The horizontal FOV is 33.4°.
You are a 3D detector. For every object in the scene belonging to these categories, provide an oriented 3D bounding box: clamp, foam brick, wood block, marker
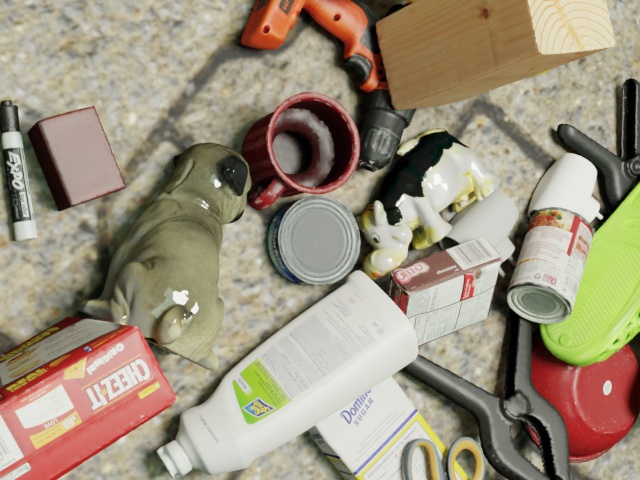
[{"bbox_3d":[0.178,0.169,1.067,0.164,0.036,0.210,-16,74,-22],"label":"clamp"},{"bbox_3d":[-0.211,-0.070,0.922,0.051,0.053,0.078,-23,97,-25],"label":"foam brick"},{"bbox_3d":[0.149,-0.185,0.955,0.090,0.206,0.091,-12,90,-31],"label":"wood block"},{"bbox_3d":[-0.261,-0.060,0.916,0.020,0.020,0.121,-8,89,-25],"label":"marker"},{"bbox_3d":[0.330,-0.082,1.182,0.120,0.039,0.171,-23,97,-15],"label":"clamp"}]

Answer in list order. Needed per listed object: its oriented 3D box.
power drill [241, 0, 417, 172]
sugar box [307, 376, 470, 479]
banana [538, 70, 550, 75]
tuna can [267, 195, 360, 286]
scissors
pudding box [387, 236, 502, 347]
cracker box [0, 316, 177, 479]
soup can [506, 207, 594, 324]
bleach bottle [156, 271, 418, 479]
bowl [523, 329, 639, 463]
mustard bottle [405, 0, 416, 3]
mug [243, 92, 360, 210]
[{"bbox_3d":[0.020,-0.180,1.037,0.187,0.057,0.184,27,71,-24],"label":"power drill"},{"bbox_3d":[0.069,0.212,1.033,0.093,0.048,0.176,-41,100,-22],"label":"sugar box"},{"bbox_3d":[0.182,-0.224,1.128,0.197,0.037,0.069,26,58,-22],"label":"banana"},{"bbox_3d":[-0.007,0.001,1.020,0.086,0.034,0.086,2,85,-25],"label":"tuna can"},{"bbox_3d":[0.137,0.278,1.022,0.096,0.016,0.202,-22,94,-27],"label":"scissors"},{"bbox_3d":[0.118,0.054,1.042,0.113,0.090,0.039,-18,49,-21],"label":"pudding box"},{"bbox_3d":[-0.222,0.128,0.811,0.164,0.214,0.072,-31,101,-24],"label":"cracker box"},{"bbox_3d":[0.235,0.026,1.091,0.068,0.069,0.102,36,57,-18],"label":"soup can"},{"bbox_3d":[-0.037,0.131,0.972,0.250,0.103,0.068,-31,140,-16],"label":"bleach bottle"},{"bbox_3d":[0.289,0.158,1.134,0.161,0.055,0.162,2,84,-25],"label":"bowl"},{"bbox_3d":[0.040,-0.272,0.996,0.191,0.058,0.096,-4,74,-35],"label":"mustard bottle"},{"bbox_3d":[-0.028,-0.075,0.990,0.093,0.082,0.117,38,71,-18],"label":"mug"}]
